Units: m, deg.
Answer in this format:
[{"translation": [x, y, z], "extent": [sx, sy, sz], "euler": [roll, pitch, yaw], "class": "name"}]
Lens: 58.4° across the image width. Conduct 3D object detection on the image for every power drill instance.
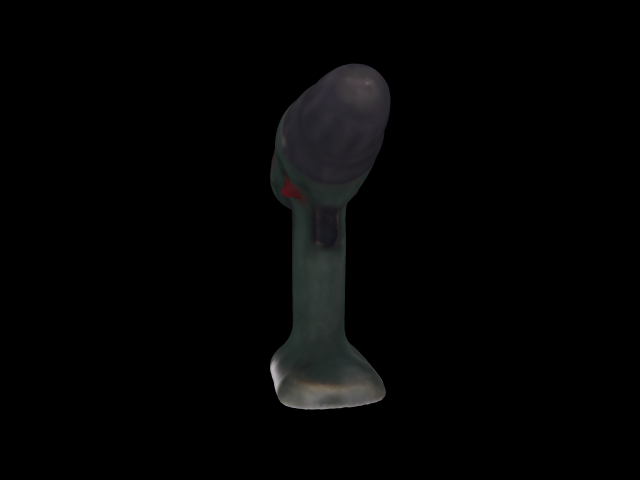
[{"translation": [0.004, 0.001, 0.400], "extent": [0.076, 0.208, 0.229], "euler": [-1, 7, -11], "class": "power drill"}]
